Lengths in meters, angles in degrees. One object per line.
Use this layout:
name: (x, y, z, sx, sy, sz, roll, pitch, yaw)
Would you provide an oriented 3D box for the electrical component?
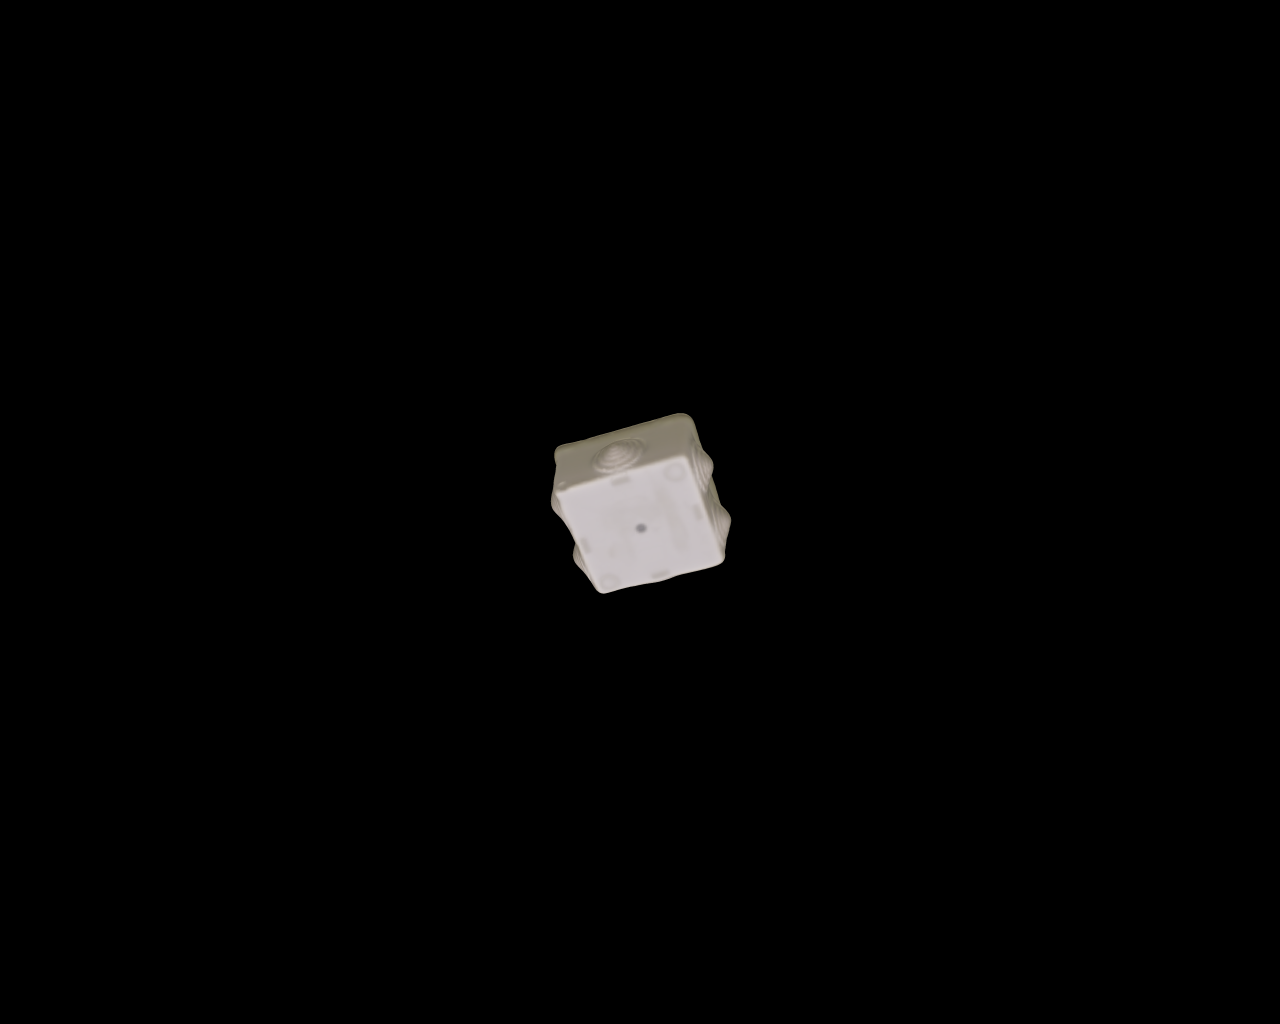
electrical component: (0.001, -0.003, 0.650, 0.100, 0.099, 0.048, -15, 32, 9)
